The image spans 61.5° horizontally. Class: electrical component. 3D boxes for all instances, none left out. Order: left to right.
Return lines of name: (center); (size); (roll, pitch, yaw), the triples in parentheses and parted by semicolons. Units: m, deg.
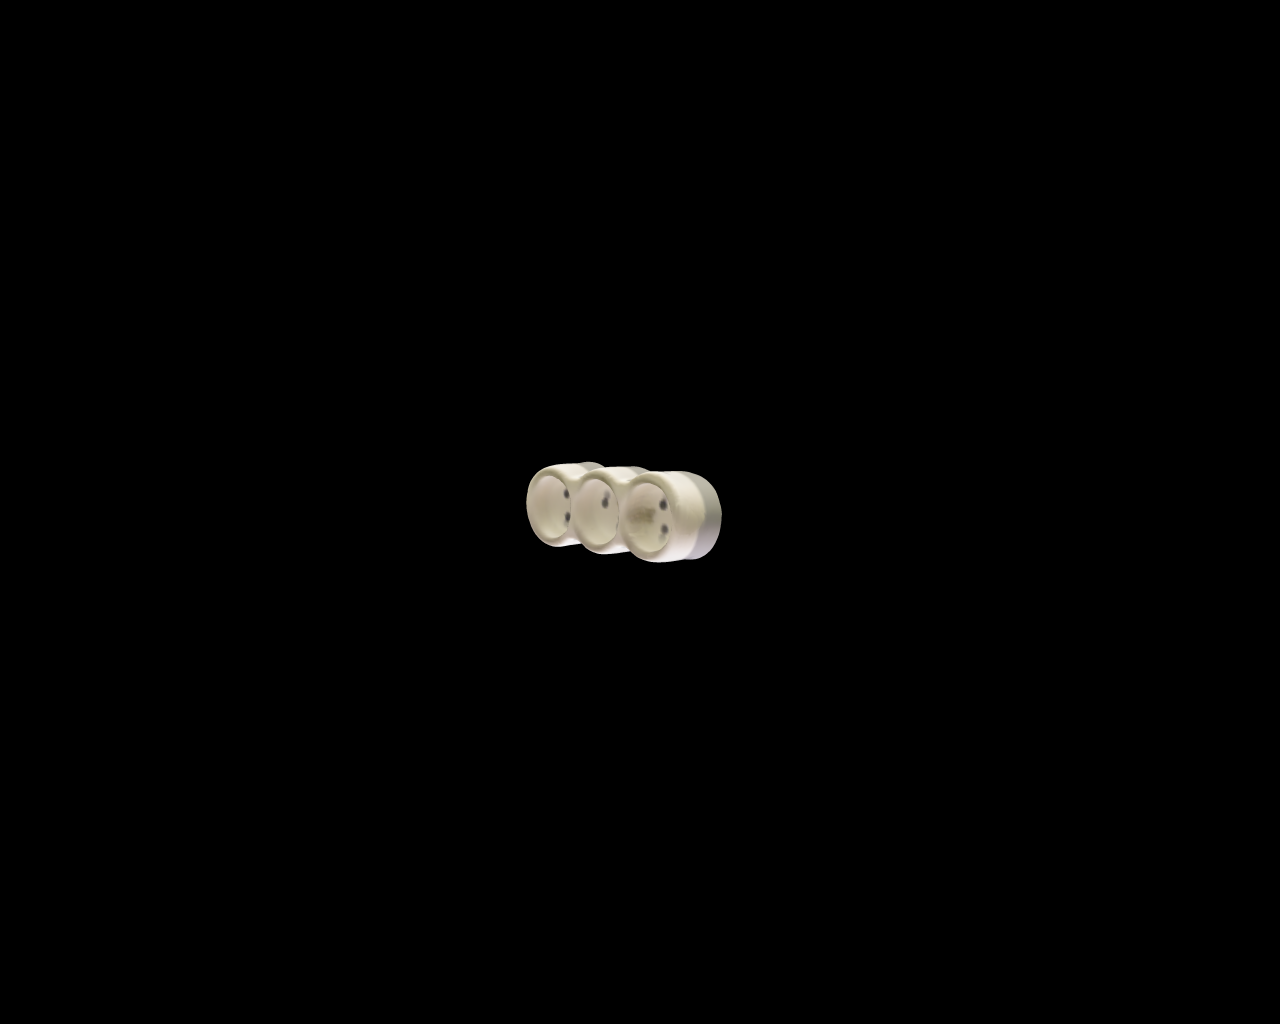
electrical component: (0.001, -0.003, 0.650); (0.074, 0.052, 0.138); (-6, 9, -43)
